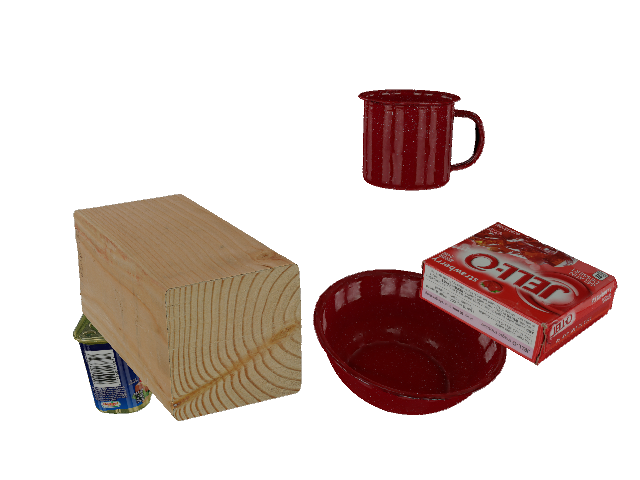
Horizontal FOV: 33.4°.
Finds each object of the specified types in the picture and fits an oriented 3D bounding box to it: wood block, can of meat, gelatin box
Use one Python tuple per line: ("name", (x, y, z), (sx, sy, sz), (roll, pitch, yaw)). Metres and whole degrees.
("wood block", (-0.098, 0.037, 0.746), (0.090, 0.090, 0.206), (-10, 19, -26))
("can of meat", (-0.188, 0.103, 1.007), (0.057, 0.084, 0.102), (-5, 25, 6))
("gelatin box", (0.115, 0.028, 0.623), (0.073, 0.030, 0.089), (-25, 40, -38))

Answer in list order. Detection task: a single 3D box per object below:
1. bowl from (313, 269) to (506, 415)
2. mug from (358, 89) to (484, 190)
("bowl", (0.070, 0.094, 0.889), (0.162, 0.055, 0.162), (7, 35, -5))
("mug", (0.092, -0.093, 0.984), (0.117, 0.081, 0.093), (2, 15, 3))
